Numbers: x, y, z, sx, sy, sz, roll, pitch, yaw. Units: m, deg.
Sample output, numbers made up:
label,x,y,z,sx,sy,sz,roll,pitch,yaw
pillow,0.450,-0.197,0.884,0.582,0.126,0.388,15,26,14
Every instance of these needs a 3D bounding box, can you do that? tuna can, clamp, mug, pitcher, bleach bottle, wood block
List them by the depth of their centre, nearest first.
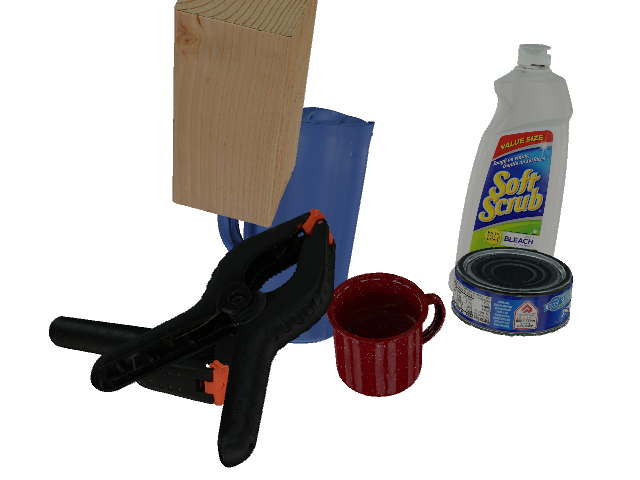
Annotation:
label,x,y,z,sx,sy,sz,roll,pitch,yaw
clamp,-0.041,0.053,0.629,0.120,0.171,0.039,35,-21,32
tuna can,0.139,0.035,0.773,0.086,0.034,0.086,1,22,-1
clamp,-0.107,0.082,0.855,0.164,0.036,0.210,-11,16,-31
wood block,-0.063,-0.119,0.861,0.091,0.090,0.206,15,-41,5
mug,0.064,0.086,0.995,0.117,0.081,0.093,-21,42,-19
bleach bottle,0.188,-0.066,1.046,0.103,0.251,0.068,8,20,14
pitcher,-0.030,-0.019,1.126,0.149,0.243,0.145,7,12,3
